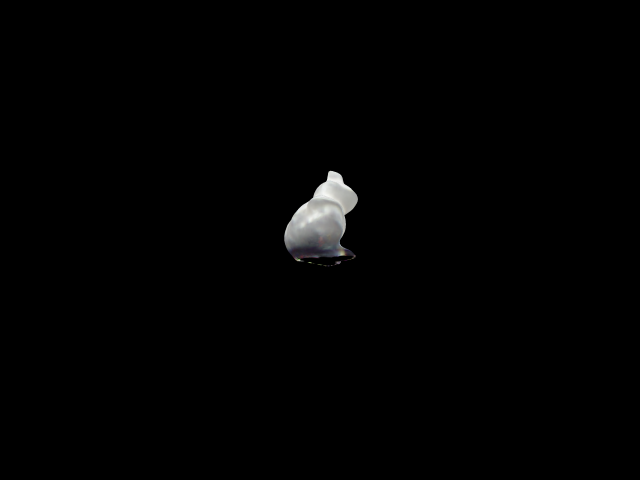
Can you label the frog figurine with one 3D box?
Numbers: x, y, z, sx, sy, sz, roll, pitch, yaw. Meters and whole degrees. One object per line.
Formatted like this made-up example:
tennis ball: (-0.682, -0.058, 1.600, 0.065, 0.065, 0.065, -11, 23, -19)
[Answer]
frog figurine: (0.003, -0.043, 0.850, 0.123, 0.161, 0.136, 0, -14, 0)
